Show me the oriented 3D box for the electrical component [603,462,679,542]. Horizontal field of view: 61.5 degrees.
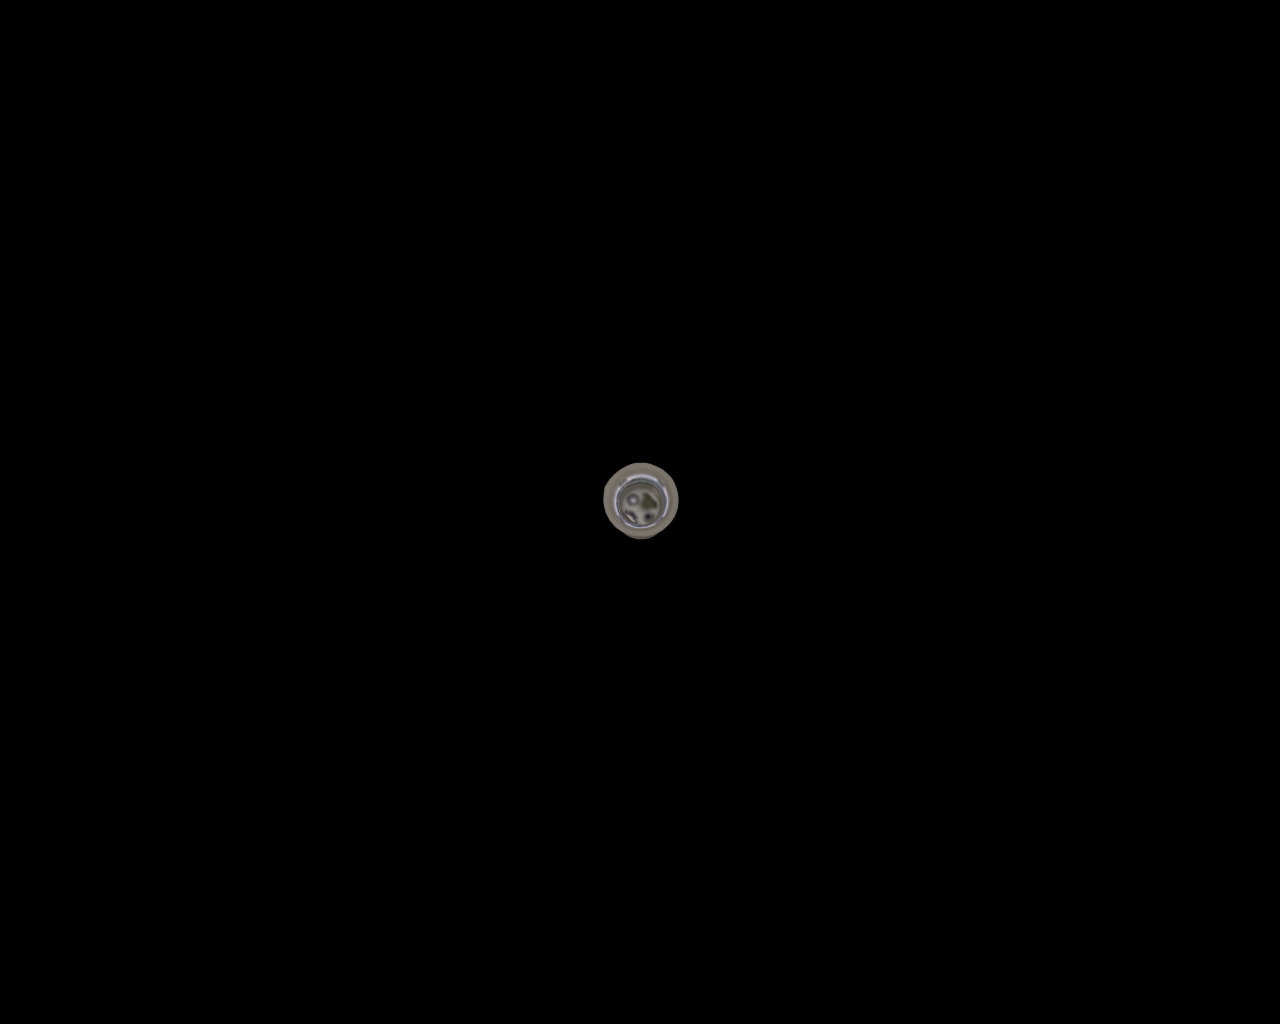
[{"bbox_3d":[0.001,-0.003,0.650,0.044,0.044,0.065,0,-9,0],"label":"electrical component"}]
